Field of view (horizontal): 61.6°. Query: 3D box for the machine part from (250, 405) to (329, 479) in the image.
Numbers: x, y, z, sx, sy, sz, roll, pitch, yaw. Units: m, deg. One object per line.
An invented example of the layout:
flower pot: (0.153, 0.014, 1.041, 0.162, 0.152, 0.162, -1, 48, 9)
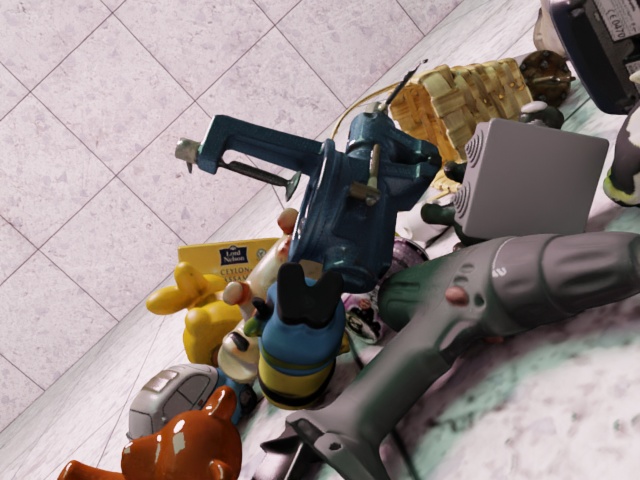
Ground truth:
machine part: (-0.032, 0.190, 0.425, 0.084, 0.039, 0.139, -23, 22, 44)

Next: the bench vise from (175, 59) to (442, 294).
bench vise: (-0.008, -0.068, 0.505, 0.129, 0.241, 0.223, 124, 161, -67)

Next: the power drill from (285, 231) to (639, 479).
power drill: (0.080, 0.077, 0.361, 0.207, 0.086, 0.232, -52, 14, -18)

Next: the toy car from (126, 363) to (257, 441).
toy car: (-0.151, 0.192, 0.592, 0.109, 0.102, 0.162, -6, 36, 45)

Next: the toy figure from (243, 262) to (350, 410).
toy figure: (-0.021, 0.090, 0.476, 0.089, 0.082, 0.180, -50, -15, -27)

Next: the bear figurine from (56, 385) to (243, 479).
bear figurine: (-0.147, 0.207, 0.445, 0.195, 0.132, 0.120, -60, 25, 34)

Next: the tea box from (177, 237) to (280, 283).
tea box: (-0.142, 0.049, 0.873, 0.170, 0.098, 0.068, -7, 4, -15)

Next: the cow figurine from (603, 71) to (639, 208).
cow figurine: (0.258, -0.087, 0.384, 0.098, 0.068, 0.167, -37, 13, 49)

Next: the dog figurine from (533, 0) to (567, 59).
dog figurine: (0.311, -0.303, 0.688, 0.121, 0.172, 0.191, -32, 21, 2)

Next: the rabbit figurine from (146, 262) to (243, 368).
rabbit figurine: (-0.153, 0.104, 0.733, 0.122, 0.162, 0.173, -49, 29, 9)

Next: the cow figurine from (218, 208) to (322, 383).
cow figurine: (-0.047, 0.072, 0.601, 0.195, 0.086, 0.127, -56, -26, -2)

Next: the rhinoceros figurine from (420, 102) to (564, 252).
rhinoceros figurine: (0.177, -0.062, 0.518, 0.190, 0.073, 0.112, -51, 14, -30)

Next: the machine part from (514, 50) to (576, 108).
machine part: (0.255, -0.204, 0.723, 0.079, 0.079, 0.243, -43, 14, 1)

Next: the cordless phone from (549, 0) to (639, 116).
cordless phone: (0.297, -0.219, 0.493, 0.089, 0.146, 0.184, -11, 37, 52)
